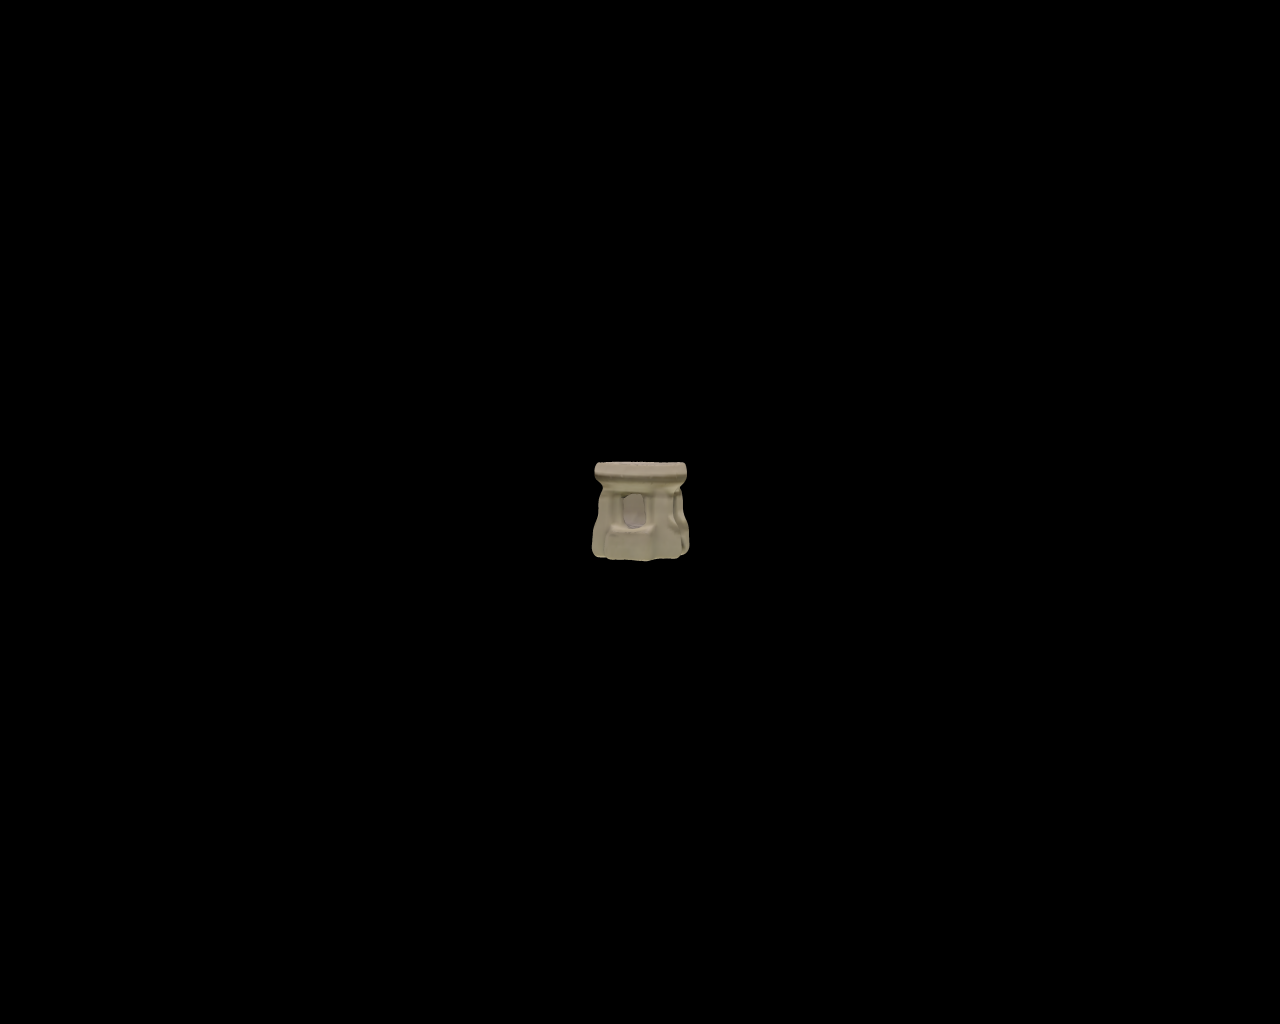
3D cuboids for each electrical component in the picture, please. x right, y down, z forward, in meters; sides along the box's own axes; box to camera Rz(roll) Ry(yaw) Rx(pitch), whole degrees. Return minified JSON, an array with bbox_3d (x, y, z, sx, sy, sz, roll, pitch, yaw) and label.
[{"bbox_3d":[0.001,-0.003,0.650,0.058,0.057,0.078,1,5,15],"label":"electrical component"}]
